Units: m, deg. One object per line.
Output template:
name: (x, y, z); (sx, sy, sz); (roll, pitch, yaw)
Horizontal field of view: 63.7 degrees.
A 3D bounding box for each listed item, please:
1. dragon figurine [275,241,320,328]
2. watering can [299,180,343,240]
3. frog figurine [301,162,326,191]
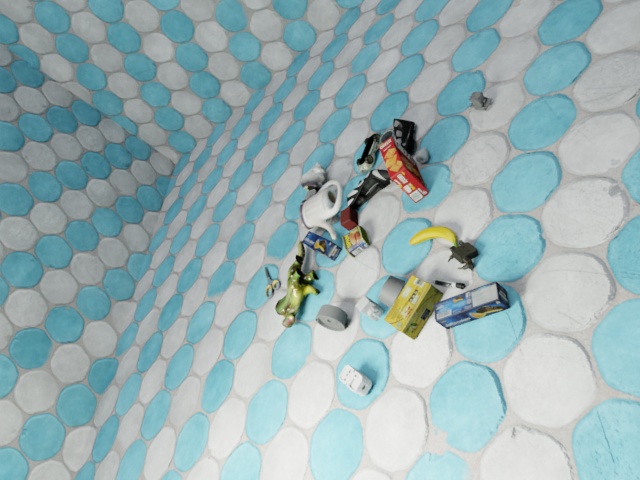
dragon figurine: (-0.118, 0.195, 2.071); (0.239, 0.121, 0.419); (-50, 23, 21)
watering can: (0.007, -0.110, 2.183); (0.221, 0.103, 0.356); (-28, 39, 35)
frog figurine: (-0.025, -0.304, 2.399); (0.135, 0.122, 0.162); (-40, 42, 55)
